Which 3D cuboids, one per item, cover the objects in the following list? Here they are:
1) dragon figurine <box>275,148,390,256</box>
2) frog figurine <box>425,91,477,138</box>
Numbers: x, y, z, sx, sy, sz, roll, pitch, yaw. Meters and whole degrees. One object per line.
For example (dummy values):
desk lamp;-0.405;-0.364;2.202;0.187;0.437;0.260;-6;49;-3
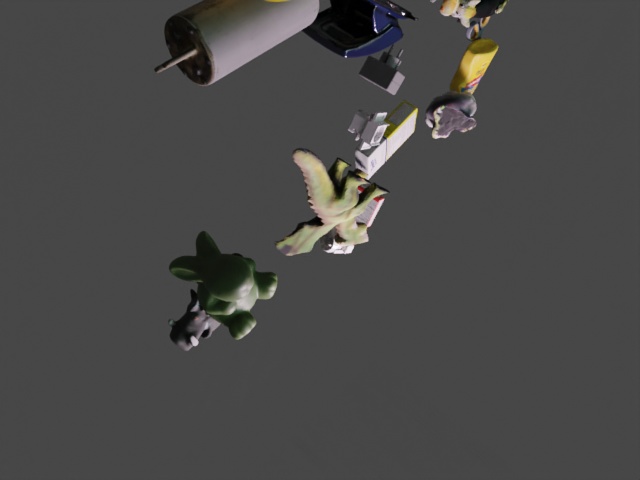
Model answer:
dragon figurine;0.003;-0.053;1.059;0.124;0.240;0.408;47;19;31
frog figurine;0.349;-0.344;1.370;0.135;0.122;0.163;-35;15;31
